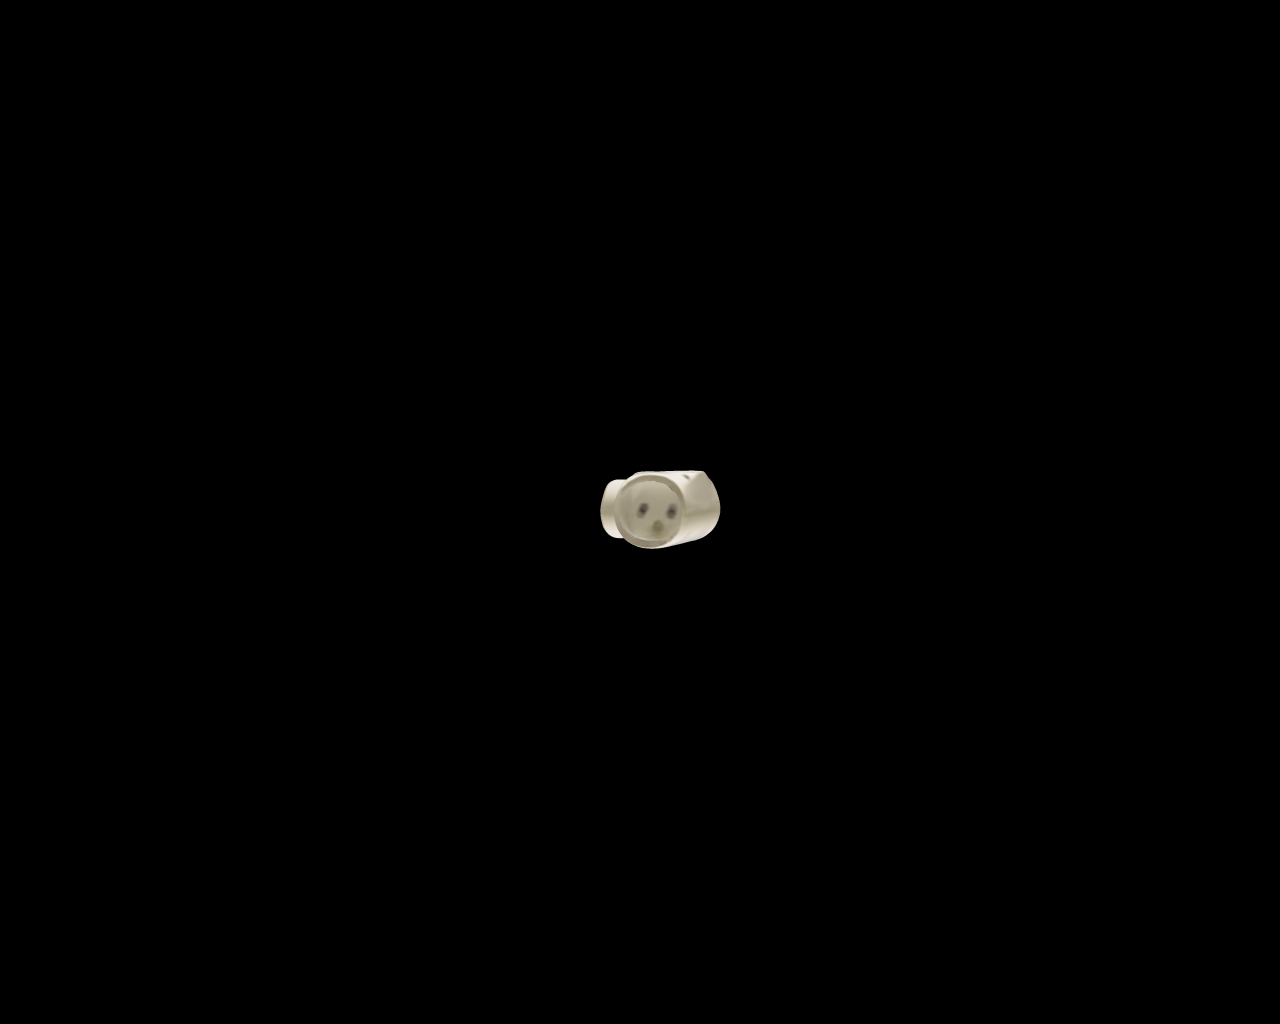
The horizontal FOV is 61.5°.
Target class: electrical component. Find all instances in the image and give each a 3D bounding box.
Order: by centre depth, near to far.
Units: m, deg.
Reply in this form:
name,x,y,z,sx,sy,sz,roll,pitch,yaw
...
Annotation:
name,x,y,z,sx,sy,sz,roll,pitch,yaw
electrical component,0.001,-0.003,0.650,0.079,0.043,0.077,1,3,20
